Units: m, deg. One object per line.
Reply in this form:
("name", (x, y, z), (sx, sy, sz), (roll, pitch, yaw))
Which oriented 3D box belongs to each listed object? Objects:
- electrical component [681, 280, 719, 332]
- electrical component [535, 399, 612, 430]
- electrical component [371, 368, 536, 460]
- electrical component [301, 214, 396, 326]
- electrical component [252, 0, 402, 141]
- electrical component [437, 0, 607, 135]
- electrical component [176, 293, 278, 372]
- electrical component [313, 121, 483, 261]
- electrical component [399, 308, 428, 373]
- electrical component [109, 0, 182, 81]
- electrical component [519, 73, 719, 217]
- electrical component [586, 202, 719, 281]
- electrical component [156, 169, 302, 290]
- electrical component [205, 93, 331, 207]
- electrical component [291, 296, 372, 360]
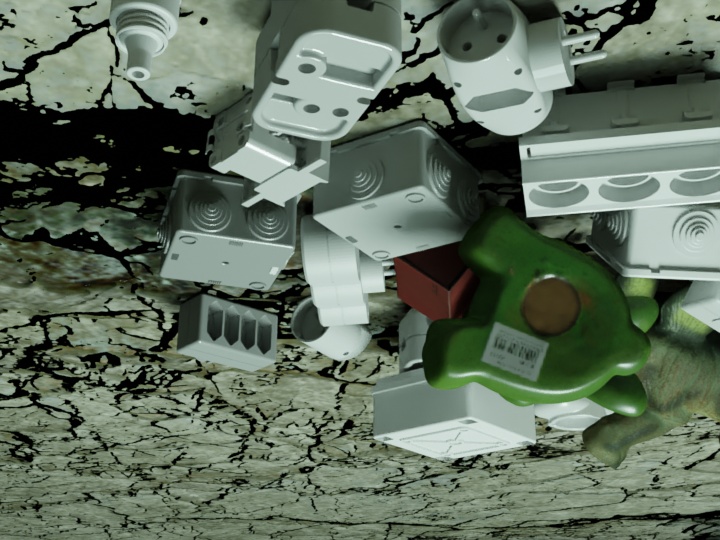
("electrical component", (0.282, -0.001, 0.752), (0.062, 0.096, 0.061), (31, 168, -3))
("electrical component", (0.223, 0.129, 1.107), (0.095, 0.059, 0.054), (15, 152, -30))
("electrical component", (0.084, 0.126, 0.954), (0.109, 0.056, 0.109), (-18, 150, 36))
("electrical component", (0.000, 0.000, 0.825), (0.074, 0.052, 0.138), (-5, 156, 3))
("electrical component", (-0.018, -0.116, 0.551), (0.054, 0.059, 0.095), (10, 155, -20))
("electrical component", (0.091, -0.113, 0.577), (0.079, 0.043, 0.077), (-9, 154, 21))
("electrical component", (-0.130, 0.062, 0.976), (0.083, 0.047, 0.076), (19, 150, -36))
("electrical component", (0.025, -0.049, 0.718), (0.100, 0.048, 0.100), (-14, 153, 29))
("electrical component", (0.084, 0.064, 0.961), (0.095, 0.059, 0.053), (6, 156, -13))
("electrical component", (-0.108, -0.123, 0.535), (0.035, 0.061, 0.035), (0, 156, 0))
("electrical component", (0.158, -0.074, 0.641), (0.121, 0.063, 0.078), (-4, 156, 11))
("electrical component", (0.206, -0.029, 0.713), (0.100, 0.048, 0.099), (2, -164, -5))
("electrical component", (-0.096, -0.025, 0.774), (0.100, 0.048, 0.099), (8, 155, -16))
("electrical component", (-0.057, -0.076, 0.668), (0.064, 0.042, 0.081), (23, 147, -35))
("electrical component", (-0.022, 0.056, 0.966), (0.043, 0.043, 0.081), (-12, 153, 27))
